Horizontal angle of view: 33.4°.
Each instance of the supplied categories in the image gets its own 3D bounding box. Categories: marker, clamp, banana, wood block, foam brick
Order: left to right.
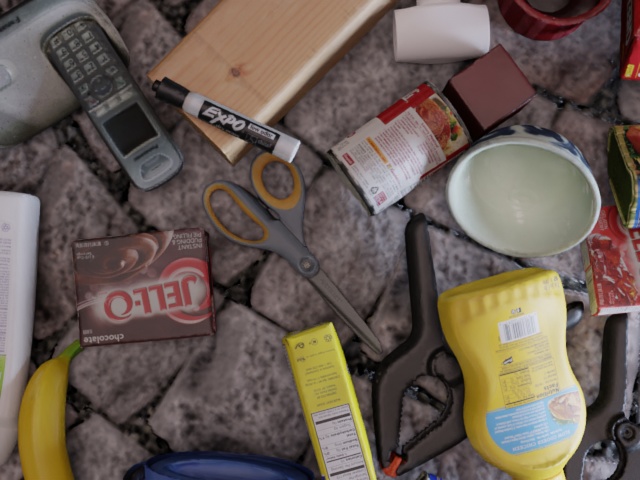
[{"bbox_3d":[-0.209,0.183,0.870,0.069,0.037,0.198,-6,87,-34],"label":"banana"},{"bbox_3d":[-0.073,-0.093,0.817,0.121,0.020,0.020,26,87,2],"label":"marker"},{"bbox_3d":[-0.033,-0.169,0.876,0.091,0.090,0.206,45,88,3],"label":"wood block"},{"bbox_3d":[0.097,0.093,0.879,0.164,0.036,0.210,36,87,-1],"label":"clamp"},{"bbox_3d":[0.136,-0.119,0.874,0.053,0.078,0.051,-34,88,-1],"label":"foam brick"},{"bbox_3d":[0.243,0.146,0.875,0.120,0.039,0.171,43,84,14],"label":"clamp"}]

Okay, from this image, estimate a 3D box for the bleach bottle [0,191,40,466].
[{"bbox_3d":[-0.290,0.084,0.878,0.102,0.068,0.251,4,88,-1],"label":"bleach bottle"}]

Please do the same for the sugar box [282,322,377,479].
[{"bbox_3d":[0.015,0.155,0.851,0.048,0.093,0.176,-18,87,0],"label":"sugar box"}]

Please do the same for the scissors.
[{"bbox_3d":[-0.006,0.001,0.900,0.202,0.016,0.096,34,88,3],"label":"scissors"}]

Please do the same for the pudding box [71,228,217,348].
[{"bbox_3d":[-0.145,0.040,0.889,0.113,0.039,0.090,-6,86,0],"label":"pudding box"}]

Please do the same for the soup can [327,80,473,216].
[{"bbox_3d":[0.065,-0.075,0.878,0.102,0.068,0.068,-35,86,-1],"label":"soup can"}]

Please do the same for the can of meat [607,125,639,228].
[{"bbox_3d":[0.281,-0.053,0.858,0.084,0.102,0.057,-2,127,4],"label":"can of meat"}]

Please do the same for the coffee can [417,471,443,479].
[{"bbox_3d":[0.128,0.256,0.836,0.140,0.103,0.103,22,87,3],"label":"coffee can"}]

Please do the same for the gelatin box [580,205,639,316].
[{"bbox_3d":[0.255,0.014,0.877,0.073,0.030,0.089,-5,71,2],"label":"gelatin box"}]

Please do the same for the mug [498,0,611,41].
[{"bbox_3d":[0.183,-0.221,0.878,0.093,0.081,0.117,-42,87,-2],"label":"mug"}]

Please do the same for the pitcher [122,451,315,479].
[{"bbox_3d":[-0.089,0.290,0.836,0.145,0.149,0.243,6,89,-14],"label":"pitcher"}]

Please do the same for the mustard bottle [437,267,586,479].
[{"bbox_3d":[0.158,0.123,0.839,0.096,0.058,0.191,-15,96,-14],"label":"mustard bottle"}]

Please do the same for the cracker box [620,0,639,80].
[{"bbox_3d":[0.353,-0.206,0.846,0.214,0.072,0.164,5,66,8],"label":"cracker box"}]
